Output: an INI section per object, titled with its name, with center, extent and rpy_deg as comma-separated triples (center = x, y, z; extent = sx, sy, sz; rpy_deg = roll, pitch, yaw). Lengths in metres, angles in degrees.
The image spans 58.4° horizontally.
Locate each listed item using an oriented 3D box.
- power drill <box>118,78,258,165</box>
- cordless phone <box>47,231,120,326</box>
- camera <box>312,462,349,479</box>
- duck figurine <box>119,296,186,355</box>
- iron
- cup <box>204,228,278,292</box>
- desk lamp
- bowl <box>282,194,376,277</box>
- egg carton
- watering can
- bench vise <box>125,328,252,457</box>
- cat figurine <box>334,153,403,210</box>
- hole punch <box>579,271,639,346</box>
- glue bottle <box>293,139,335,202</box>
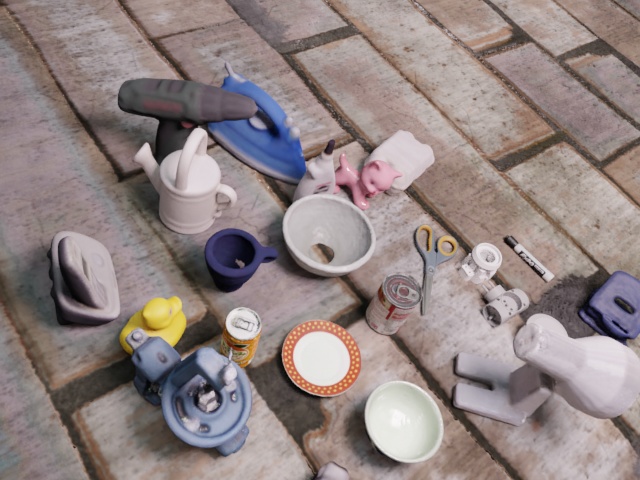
[power drill]
center = -0.233, -0.194, 1.004
extent = 0.230, 0.208, 0.075
rpy_deg = 13, 53, -6
[cordless phone]
center = -0.346, 0.031, 0.825
extent = 0.094, 0.185, 0.147
rpy_deg = -12, 59, -23
[camera]
center = 0.031, 0.380, 0.737
extent = 0.136, 0.101, 0.143
rpy_deg = 29, 53, 6
[duck figurine]
center = -0.247, 0.122, 0.851
extent = 0.105, 0.086, 0.077
rpy_deg = -32, 68, -32
[iron]
center = -0.107, -0.225, 1.105
extent = 0.258, 0.141, 0.119
rpy_deg = 39, 54, 13
[cup]
center = -0.132, 0.041, 0.936
extent = 0.118, 0.095, 0.091
rpy_deg = -2, 56, -17
[desk lamp]
center = 0.340, 0.208, 0.878
extent = 0.203, 0.213, 0.118
rpy_deg = 16, 53, -4
[bowl]
center = 0.009, 0.004, 1.016
extent = 0.167, 0.074, 0.167
rpy_deg = 8, 54, -10
[egg carton]
center = 0.164, -0.162, 1.183
extent = 0.107, 0.069, 0.150
rpy_deg = 38, 54, 12
[watering can]
center = -0.224, -0.104, 0.952
extent = 0.173, 0.194, 0.101
rpy_deg = 4, 54, -13
[bench vise]
center = -0.177, 0.186, 0.741
extent = 0.207, 0.219, 0.121
rpy_deg = 23, 52, 1
[cat figurine]
center = 0.087, -0.124, 1.103
extent = 0.127, 0.117, 0.067
rpy_deg = 29, 53, 5
[hole punch]
center = 0.565, 0.130, 1.075
extent = 0.108, 0.091, 0.101
rpy_deg = 42, 55, 15
[glue bottle]
center = 0.001, -0.119, 1.040
extent = 0.078, 0.173, 0.037
rpy_deg = -24, 65, -29
